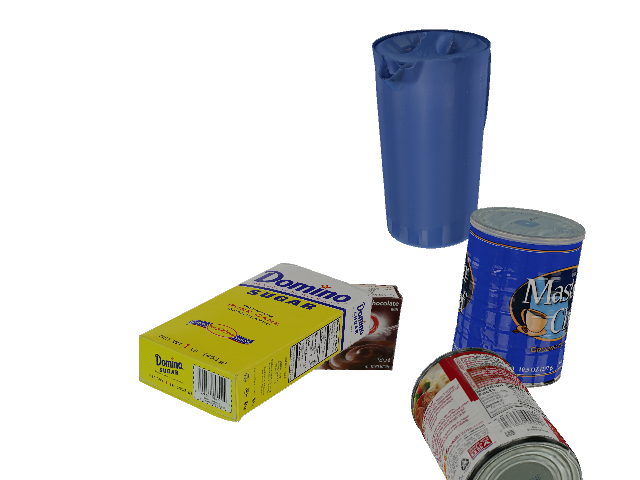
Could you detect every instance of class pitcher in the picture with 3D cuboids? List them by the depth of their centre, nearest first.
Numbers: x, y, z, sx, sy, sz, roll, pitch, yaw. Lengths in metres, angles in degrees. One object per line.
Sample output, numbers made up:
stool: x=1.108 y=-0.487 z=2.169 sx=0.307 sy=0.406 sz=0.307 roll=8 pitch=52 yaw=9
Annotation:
pitcher: x=0.137 y=-0.123 z=1.257 sx=0.149 sy=0.243 sz=0.145 roll=-4 pitch=26 yaw=-2

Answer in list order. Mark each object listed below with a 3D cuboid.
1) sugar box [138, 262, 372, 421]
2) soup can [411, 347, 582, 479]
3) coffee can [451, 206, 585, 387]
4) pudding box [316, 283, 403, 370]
sugar box: x=-0.045 y=0.071 z=0.815 sx=0.093 sy=0.048 sz=0.175 roll=18 pitch=30 yaw=30
soup can: x=0.097 y=0.113 z=0.603 sx=0.068 sy=0.068 sz=0.102 roll=0 pitch=22 yaw=-12
coffee can: x=0.179 y=0.050 z=0.977 sx=0.103 sy=0.140 sz=0.103 roll=5 pitch=16 yaw=-2
pudding box: x=0.026 y=0.092 z=1.146 sx=0.113 sy=0.090 sz=0.039 roll=1 pitch=26 yaw=-11
